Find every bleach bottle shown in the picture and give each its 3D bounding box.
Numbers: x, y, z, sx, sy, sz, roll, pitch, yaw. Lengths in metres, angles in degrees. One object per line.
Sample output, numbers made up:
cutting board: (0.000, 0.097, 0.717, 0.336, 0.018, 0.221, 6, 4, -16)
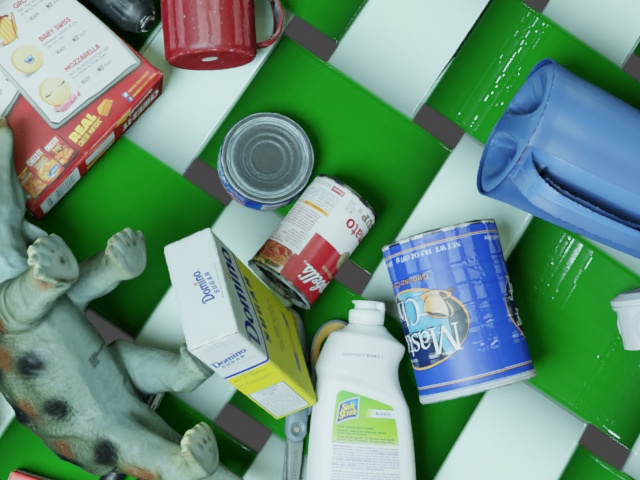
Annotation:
bleach bottle: (0.041, 0.178, 0.907, 0.102, 0.068, 0.251, 5, 83, -11)

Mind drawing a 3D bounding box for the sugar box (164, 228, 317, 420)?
sugar box: (-0.058, 0.070, 0.839, 0.048, 0.176, 0.093, -22, 60, 7)

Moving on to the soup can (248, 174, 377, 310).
soup can: (-0.006, 0.001, 0.934, 0.068, 0.068, 0.102, 38, 77, -2)

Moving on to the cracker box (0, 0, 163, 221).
cracker box: (-0.267, -0.145, 0.915, 0.213, 0.072, 0.164, 40, 77, 0)

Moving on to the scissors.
scissors: (-0.003, 0.155, 0.937, 0.096, 0.016, 0.202, -9, 83, -10)

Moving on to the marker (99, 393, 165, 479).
marker: (-0.156, 0.159, 0.911, 0.020, 0.020, 0.121, 26, 78, -4)

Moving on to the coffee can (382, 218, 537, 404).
coffee can: (0.120, 0.062, 0.927, 0.102, 0.103, 0.140, -13, 83, -11)

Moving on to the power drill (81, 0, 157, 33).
power drill: (-0.221, -0.256, 0.873, 0.184, 0.187, 0.057, 41, 86, 10)

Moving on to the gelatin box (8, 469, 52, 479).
gelatin box: (-0.233, 0.243, 0.880, 0.073, 0.030, 0.089, 19, 80, -6)

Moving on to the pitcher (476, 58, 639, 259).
pitcher: (0.272, -0.047, 0.952, 0.242, 0.145, 0.149, 25, 77, -8)

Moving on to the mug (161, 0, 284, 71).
mug: (-0.088, -0.198, 0.947, 0.117, 0.093, 0.081, -2, 86, -27)

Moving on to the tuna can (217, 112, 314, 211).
tuna can: (-0.048, -0.071, 0.957, 0.086, 0.034, 0.086, 1, 82, -8)
